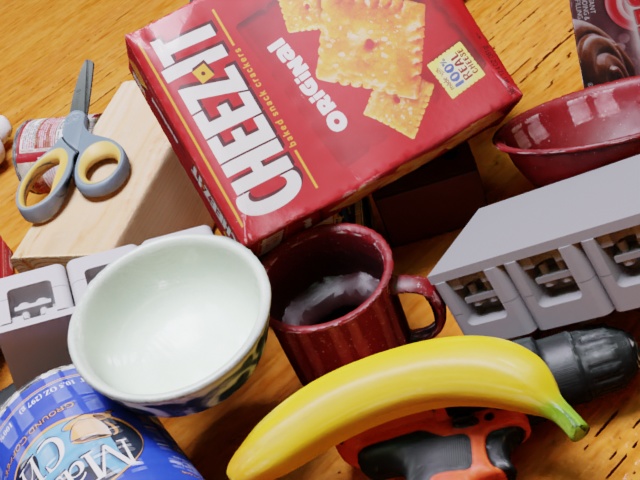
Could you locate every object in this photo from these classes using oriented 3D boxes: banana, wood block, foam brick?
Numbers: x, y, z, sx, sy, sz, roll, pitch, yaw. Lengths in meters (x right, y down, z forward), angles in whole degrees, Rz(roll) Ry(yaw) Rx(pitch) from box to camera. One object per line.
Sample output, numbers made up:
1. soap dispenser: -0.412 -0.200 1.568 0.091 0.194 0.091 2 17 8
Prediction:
1. banana: 0.042 0.089 0.579 0.198 0.037 0.069 -14 36 18
2. wood block: -0.141 -0.030 0.835 0.090 0.091 0.206 -2 45 24
3. foam brick: 0.078 -0.038 0.772 0.078 0.051 0.053 -18 40 6

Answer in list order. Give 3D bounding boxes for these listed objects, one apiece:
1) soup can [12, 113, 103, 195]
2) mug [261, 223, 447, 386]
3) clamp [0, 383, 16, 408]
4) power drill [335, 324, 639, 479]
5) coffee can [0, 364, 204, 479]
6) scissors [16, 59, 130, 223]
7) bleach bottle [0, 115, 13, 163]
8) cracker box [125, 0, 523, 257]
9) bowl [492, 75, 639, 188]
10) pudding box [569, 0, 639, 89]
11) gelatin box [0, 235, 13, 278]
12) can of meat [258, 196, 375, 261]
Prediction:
1. soup can: -0.207 -0.076 0.934 0.102 0.068 0.068 -3 44 22
2. mug: 0.023 0.048 0.679 0.117 0.081 0.093 -8 42 17
3. clamp: -0.230 0.173 0.694 0.165 0.036 0.209 13 49 35
4. power drill: 0.101 0.133 0.571 0.184 0.057 0.187 -19 37 10
5. coffee can: -0.122 0.151 0.618 0.102 0.103 0.140 -35 41 -14
6. scissors: -0.175 -0.088 0.831 0.096 0.016 0.201 -5 43 20
7. bleach bottle: -0.357 -0.039 0.954 0.103 0.068 0.250 -2 35 32
8. cracker box: 0.001 -0.107 0.717 0.213 0.072 0.164 -29 82 -11
9. bowl: 0.200 -0.064 0.715 0.162 0.055 0.162 -16 17 5
10. pudding box: 0.233 -0.149 0.773 0.090 0.113 0.039 -5 39 20
11. gelatin box: -0.296 0.041 0.877 0.089 0.030 0.073 -23 38 1
12. can of meat: -0.005 0.001 0.765 0.084 0.057 0.102 -12 42 9
